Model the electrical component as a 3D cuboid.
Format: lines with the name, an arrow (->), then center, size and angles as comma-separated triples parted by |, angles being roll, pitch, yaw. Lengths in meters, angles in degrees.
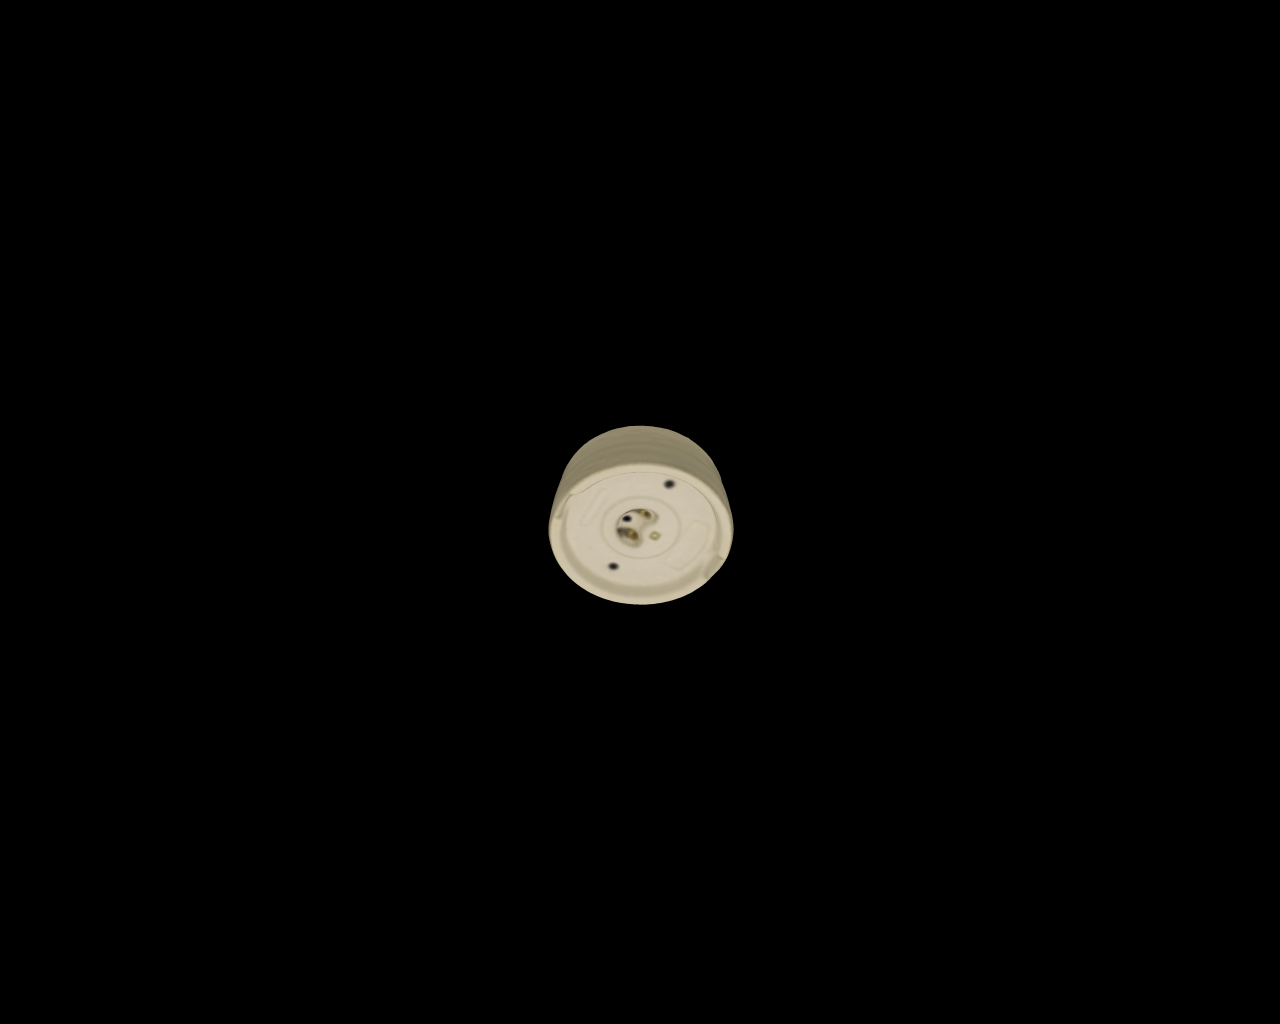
electrical component -> 0.001, -0.003, 0.650 | 0.108, 0.108, 0.060 | 0, 37, 0
